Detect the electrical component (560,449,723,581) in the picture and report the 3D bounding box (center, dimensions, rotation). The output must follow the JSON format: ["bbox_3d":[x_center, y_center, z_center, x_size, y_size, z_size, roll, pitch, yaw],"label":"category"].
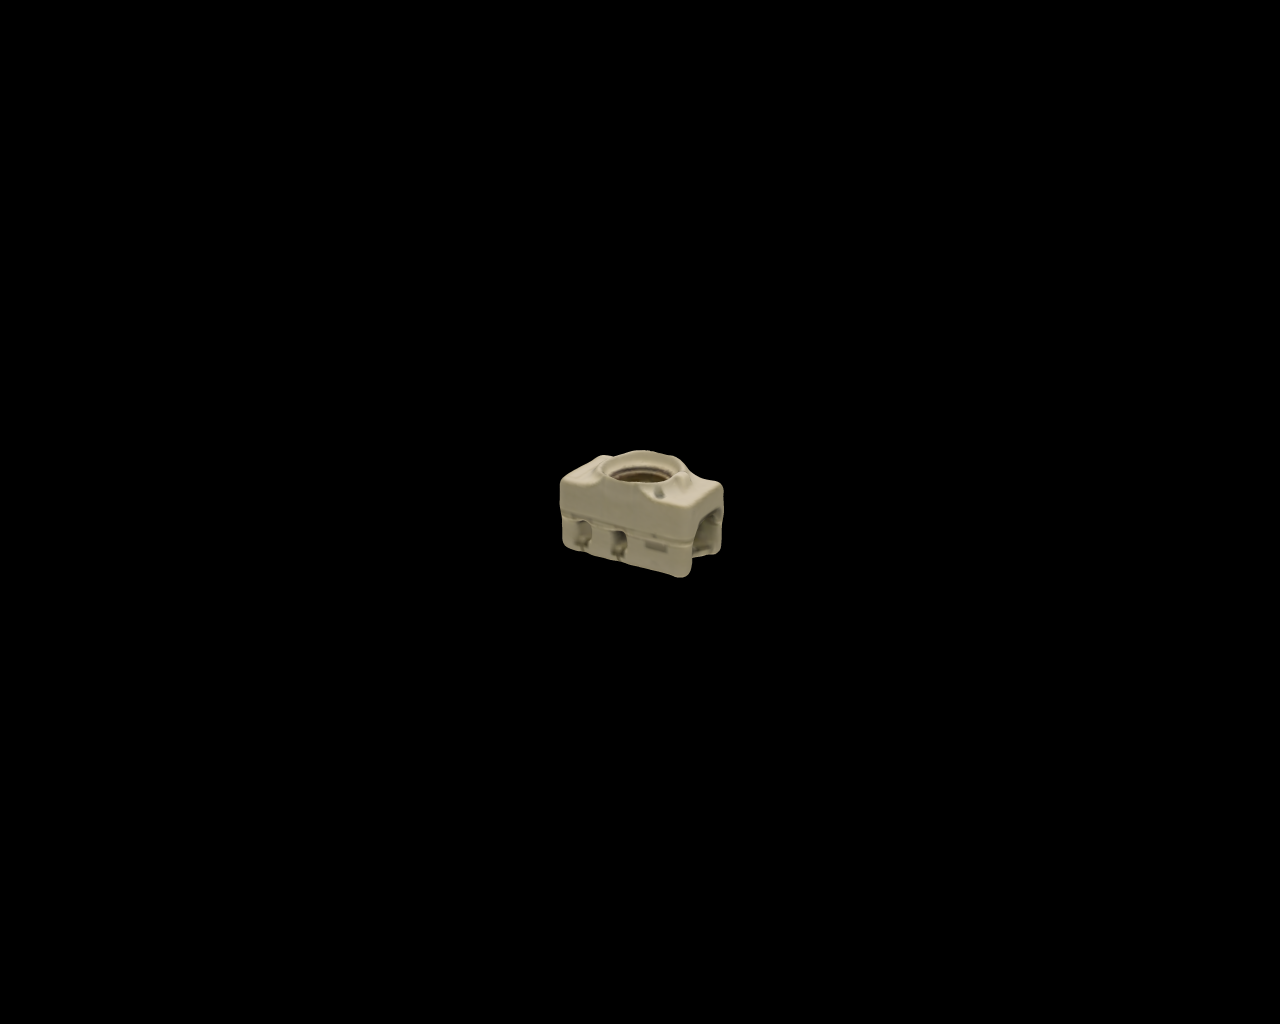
[{"bbox_3d":[0.001,-0.003,0.650,0.089,0.055,0.050,14,27,29],"label":"electrical component"}]
